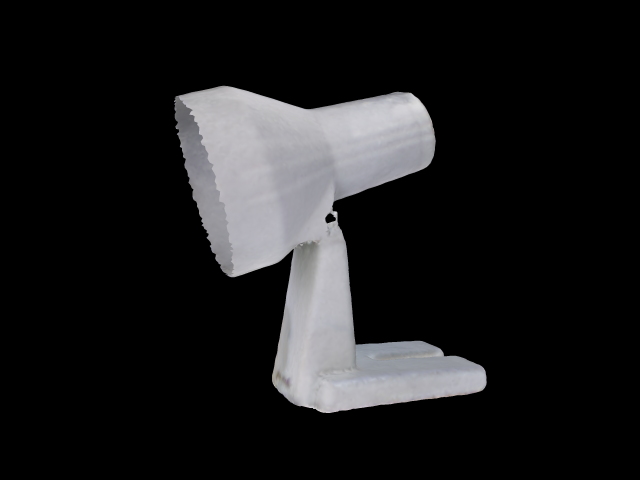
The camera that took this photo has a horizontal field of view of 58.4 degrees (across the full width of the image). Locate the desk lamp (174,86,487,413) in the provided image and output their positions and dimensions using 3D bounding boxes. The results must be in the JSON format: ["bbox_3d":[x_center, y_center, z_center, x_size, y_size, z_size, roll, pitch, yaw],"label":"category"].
[{"bbox_3d":[0.004,0.001,0.400,0.204,0.213,0.117,-1,4,-19],"label":"desk lamp"}]
